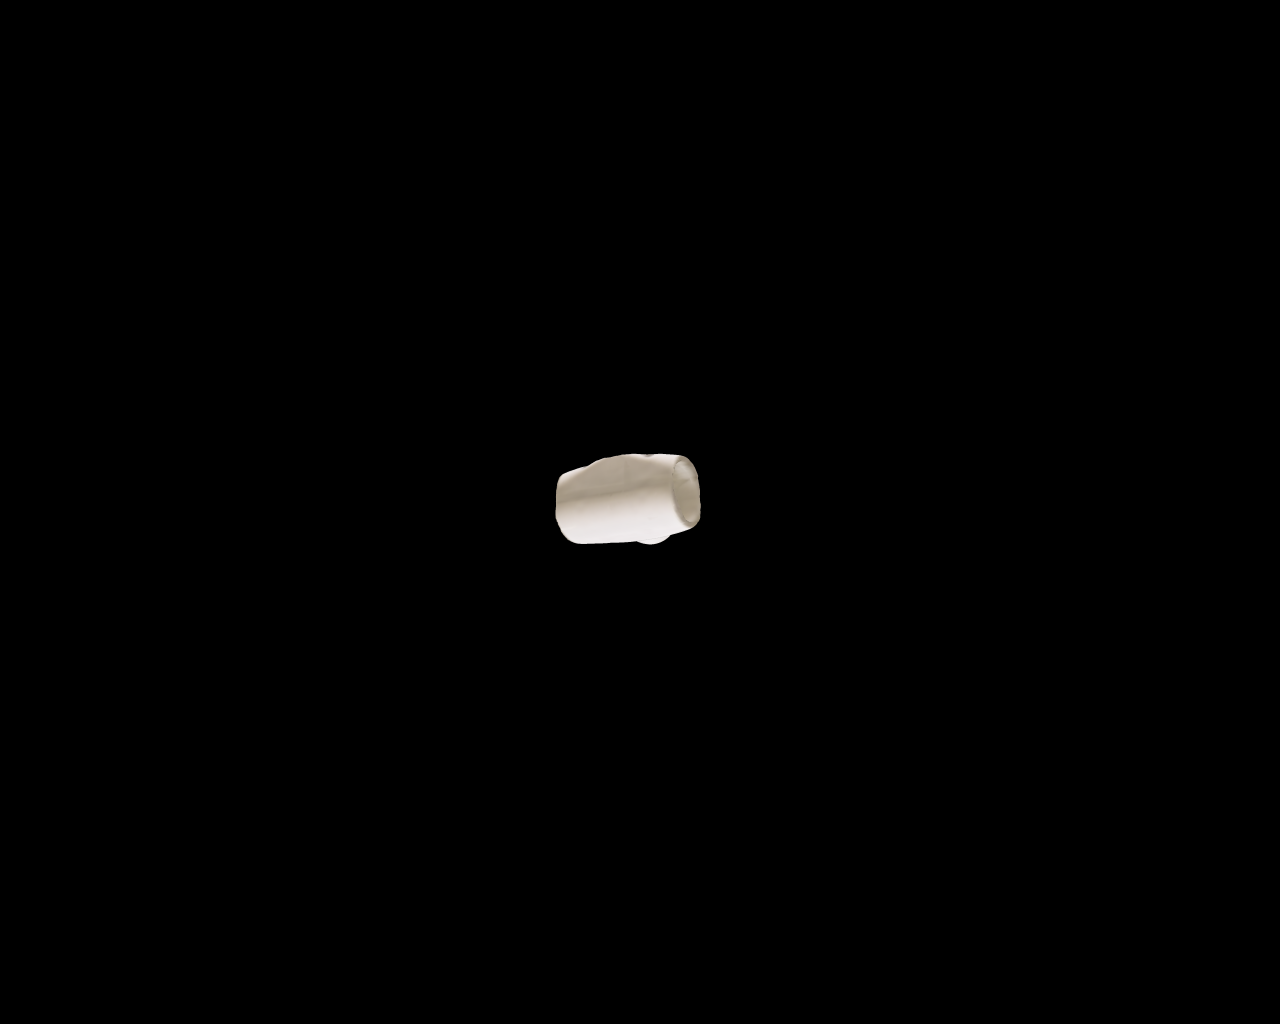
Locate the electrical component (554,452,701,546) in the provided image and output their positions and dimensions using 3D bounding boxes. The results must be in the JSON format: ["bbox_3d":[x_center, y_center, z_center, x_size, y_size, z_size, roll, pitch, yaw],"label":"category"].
[{"bbox_3d":[0.001,-0.003,0.650,0.077,0.044,0.079,-8,-19,25],"label":"electrical component"}]
